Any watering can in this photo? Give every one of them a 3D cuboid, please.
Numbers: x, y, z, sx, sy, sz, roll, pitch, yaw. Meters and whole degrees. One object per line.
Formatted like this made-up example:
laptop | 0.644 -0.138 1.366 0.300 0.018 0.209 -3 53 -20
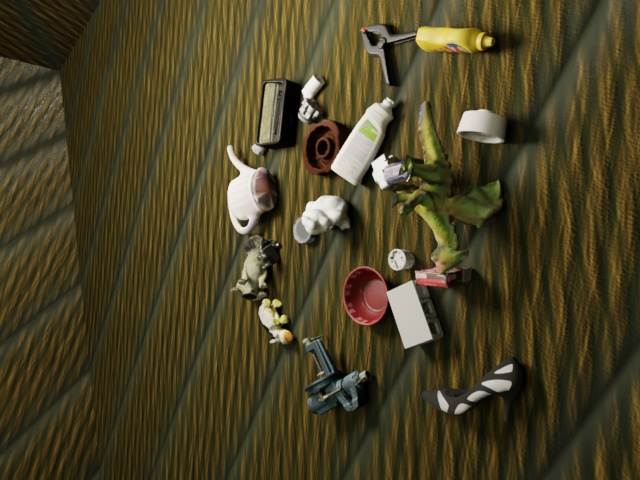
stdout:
watering can | -0.256 -0.197 1.813 0.222 0.104 0.351 -17 75 42

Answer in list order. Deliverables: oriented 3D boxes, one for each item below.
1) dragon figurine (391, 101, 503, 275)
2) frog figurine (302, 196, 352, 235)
dragon figurine | 0.307 -0.124 1.204 0.121 0.243 0.415 107 180 -76
frog figurine | 0.005 -0.076 1.504 0.139 0.159 0.121 29 106 42
